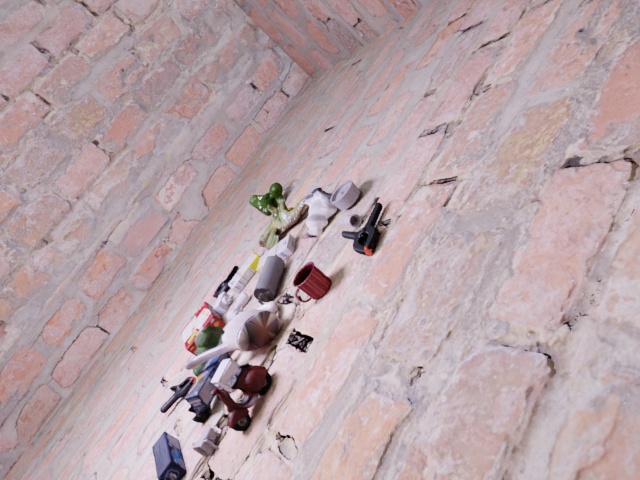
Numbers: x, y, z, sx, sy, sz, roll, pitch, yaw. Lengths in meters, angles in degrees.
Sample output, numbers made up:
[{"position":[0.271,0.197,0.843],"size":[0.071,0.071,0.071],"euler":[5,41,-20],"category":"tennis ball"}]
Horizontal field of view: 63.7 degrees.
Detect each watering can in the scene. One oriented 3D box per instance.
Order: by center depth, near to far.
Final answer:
[{"position":[-0.258,0.309,1.629],"size":[0.352,0.103,0.223],"euler":[-38,13,-25],"category":"watering can"}]

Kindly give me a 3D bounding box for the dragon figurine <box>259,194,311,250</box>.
[{"position":[-0.149,-0.052,2.140],"size":[0.407,0.121,0.247],"euler":[-18,53,57],"category":"dragon figurine"}]

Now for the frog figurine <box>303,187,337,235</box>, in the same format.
[{"position":[0.006,-0.096,1.900],"size":[0.136,0.122,0.162],"euler":[-25,66,33],"category":"frog figurine"}]
